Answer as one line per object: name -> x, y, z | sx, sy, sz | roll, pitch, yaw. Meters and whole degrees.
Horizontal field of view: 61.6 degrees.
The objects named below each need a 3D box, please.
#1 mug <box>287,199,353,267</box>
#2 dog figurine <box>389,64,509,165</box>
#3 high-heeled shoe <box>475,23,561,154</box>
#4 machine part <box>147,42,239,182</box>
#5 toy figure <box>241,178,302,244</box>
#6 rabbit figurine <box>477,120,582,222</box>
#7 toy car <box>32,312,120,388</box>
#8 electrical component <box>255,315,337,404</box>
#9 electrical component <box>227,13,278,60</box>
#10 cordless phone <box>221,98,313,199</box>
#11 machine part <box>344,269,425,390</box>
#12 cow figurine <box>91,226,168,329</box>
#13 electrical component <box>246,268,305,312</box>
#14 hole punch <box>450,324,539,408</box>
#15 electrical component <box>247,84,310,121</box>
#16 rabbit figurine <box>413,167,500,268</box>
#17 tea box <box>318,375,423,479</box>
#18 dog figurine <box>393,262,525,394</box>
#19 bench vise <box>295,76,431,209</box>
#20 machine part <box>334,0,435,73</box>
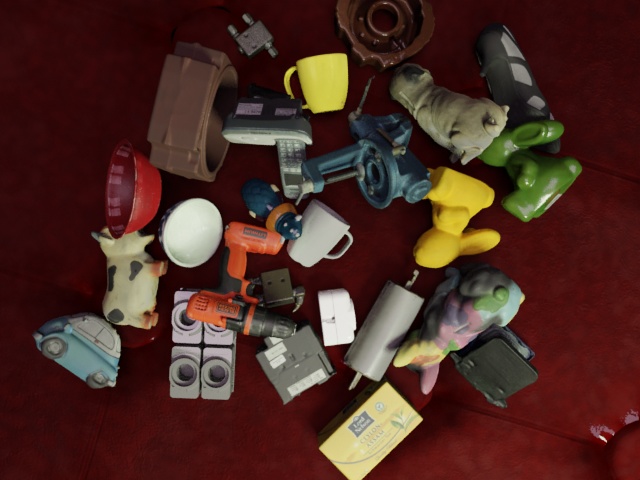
mug -> -0.002, -0.003, 0.961 | 0.109, 0.081, 0.107 | 34, 101, -31
dog figurine -> 0.209, -0.232, 0.917 | 0.190, 0.172, 0.121 | 38, 79, -9
high-heeled shoe -> 0.369, -0.279, 0.984 | 0.248, 0.086, 0.145 | 41, 57, -20
machine part -> -0.199, -0.202, 0.882 | 0.087, 0.201, 0.201 | 15, 90, 1
toy figure -> -0.077, -0.050, 0.933 | 0.155, 0.058, 0.064 | 44, 125, 29
rabbit figurine -> 0.349, -0.137, 0.935 | 0.170, 0.121, 0.159 | 48, 130, 20
toy car -> -0.406, 0.180, 0.934 | 0.161, 0.109, 0.103 | 38, 72, -11
electrical component -> -0.049, 0.206, 0.966 | 0.115, 0.058, 0.134 | -28, 92, -4
electrical component -> -0.121, -0.360, 0.973 | 0.063, 0.021, 0.094 | -39, 93, -1
cordless phone -> -0.083, -0.147, 0.928 | 0.147, 0.184, 0.089 | 3, 47, 7
machine part -> 0.115, 0.160, 0.962 | 0.079, 0.079, 0.243 | 29, 89, -2
cow figurine -> -0.338, 0.052, 0.944 | 0.127, 0.085, 0.194 | 9, 91, -8
electrical component -> -0.078, 0.096, 0.973 | 0.102, 0.045, 0.078 | -17, 63, -4
hole punch -> 0.319, 0.215, 0.975 | 0.142, 0.092, 0.116 | 43, 119, -5
electrical component -> -0.077, -0.227, 0.954 | 0.119, 0.048, 0.074 | 14, 108, -2
rabbit figurine -> 0.227, -0.028, 0.951 | 0.162, 0.122, 0.173 | 23, 87, -18
tea box -> 0.088, 0.337, 0.968 | 0.098, 0.068, 0.169 | 45, 90, -3
dog figurine -> 0.224, 0.153, 0.917 | 0.108, 0.191, 0.219 | 43, 71, -9
bench vise -> 0.064, -0.136, 0.899 | 0.241, 0.128, 0.224 | -20, 67, -21
machine part -> 0.114, -0.392, 0.965 | 0.179, 0.056, 0.179 | 0, 91, -3
